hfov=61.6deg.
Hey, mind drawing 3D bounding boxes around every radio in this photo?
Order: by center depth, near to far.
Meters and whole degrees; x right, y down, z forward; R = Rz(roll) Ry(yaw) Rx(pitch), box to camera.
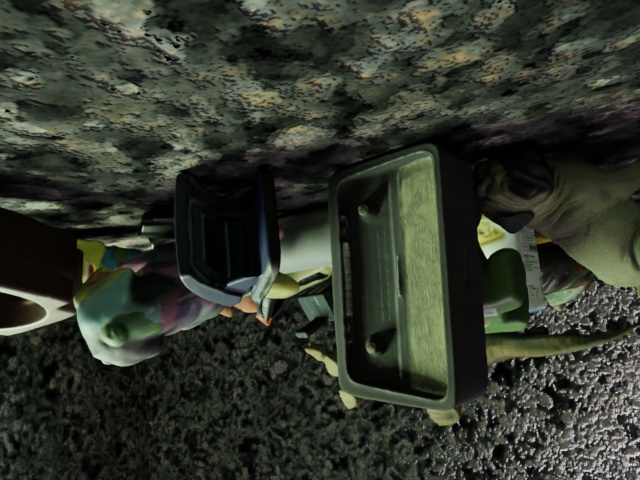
[{"bbox_3d":[0.079,0.034,0.511,0.131,0.229,0.073,-8,171,40],"label":"radio"}]

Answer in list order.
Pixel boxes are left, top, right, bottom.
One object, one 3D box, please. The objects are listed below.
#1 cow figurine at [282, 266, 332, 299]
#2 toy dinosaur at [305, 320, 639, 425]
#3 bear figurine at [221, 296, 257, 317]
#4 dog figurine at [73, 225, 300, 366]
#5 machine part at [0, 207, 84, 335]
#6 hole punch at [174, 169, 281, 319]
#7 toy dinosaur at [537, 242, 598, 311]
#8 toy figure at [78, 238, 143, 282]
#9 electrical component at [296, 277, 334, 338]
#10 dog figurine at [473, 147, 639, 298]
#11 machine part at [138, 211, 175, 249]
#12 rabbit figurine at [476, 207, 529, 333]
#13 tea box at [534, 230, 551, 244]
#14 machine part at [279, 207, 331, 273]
[{"bbox_3d":[-0.006,0.028,0.826,0.195,0.085,0.127,-24,-178,6],"label":"cow figurine"},{"bbox_3d":[0.174,0.152,0.752,0.472,0.105,0.198,-5,-159,38],"label":"toy dinosaur"},{"bbox_3d":[-0.207,0.077,0.945,0.196,0.120,0.132,-4,174,3],"label":"bear figurine"},{"bbox_3d":[-0.139,0.053,0.618,0.219,0.108,0.191,-16,-170,5],"label":"dog figurine"},{"bbox_3d":[-0.371,0.033,0.554,0.202,0.087,0.200,-16,155,28],"label":"machine part"},{"bbox_3d":[-0.091,0.001,0.519,0.092,0.142,0.115,-5,157,-14],"label":"hole punch"},{"bbox_3d":[0.384,0.034,0.867,0.405,0.131,0.192,-5,150,-40],"label":"toy dinosaur"},{"bbox_3d":[-0.293,0.043,0.714,0.180,0.082,0.089,8,163,-13],"label":"toy figure"},{"bbox_3d":[0.004,0.098,0.824,0.119,0.047,0.075,-32,-172,-32],"label":"electrical component"},{"bbox_3d":[0.251,-0.011,0.535,0.191,0.172,0.121,-11,161,-13],"label":"dog figurine"},{"bbox_3d":[-0.182,-0.011,0.662,0.084,0.039,0.139,-8,170,-20],"label":"machine part"},{"bbox_3d":[0.146,0.017,0.602,0.159,0.170,0.121,-16,149,27],"label":"rabbit figurine"},{"bbox_3d":[0.245,-0.018,0.773,0.098,0.068,0.170,0,169,-37],"label":"tea box"},{"bbox_3d":[-0.001,-0.002,0.701,0.243,0.079,0.079,-13,168,33],"label":"machine part"}]
